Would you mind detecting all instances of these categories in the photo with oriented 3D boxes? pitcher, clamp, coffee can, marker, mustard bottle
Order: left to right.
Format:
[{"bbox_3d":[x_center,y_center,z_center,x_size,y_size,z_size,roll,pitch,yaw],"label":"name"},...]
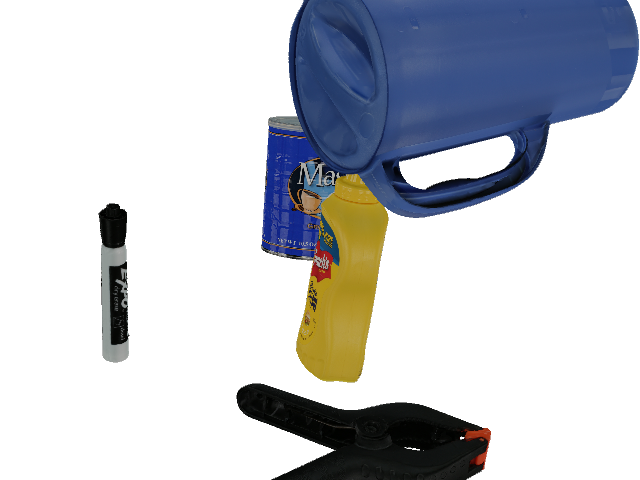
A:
[{"bbox_3d":[-0.143,0.030,0.740,0.020,0.121,0.020,4,28,-2],"label":"marker"},{"bbox_3d":[-0.009,-0.058,1.143,0.103,0.140,0.103,4,12,-1],"label":"coffee can"},{"bbox_3d":[0.022,0.021,0.936,0.058,0.192,0.096,6,19,-13],"label":"mustard bottle"},{"bbox_3d":[0.025,0.140,0.686,0.171,0.039,0.120,4,35,1],"label":"clamp"},{"bbox_3d":[0.111,-0.120,0.773,0.242,0.149,0.145,-12,34,-27],"label":"pitcher"}]
